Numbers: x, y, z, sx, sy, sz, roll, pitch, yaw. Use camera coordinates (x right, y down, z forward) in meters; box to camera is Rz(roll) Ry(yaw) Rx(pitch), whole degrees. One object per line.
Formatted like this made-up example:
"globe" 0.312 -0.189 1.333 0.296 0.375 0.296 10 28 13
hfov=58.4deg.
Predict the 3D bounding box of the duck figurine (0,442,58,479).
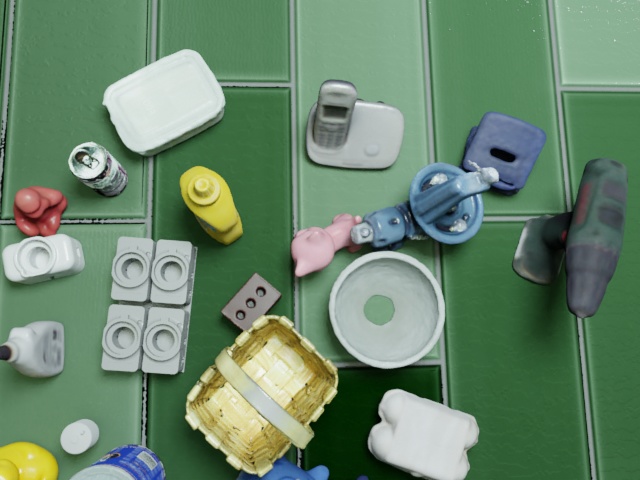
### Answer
"duck figurine" -0.411 0.315 0.762 0.104 0.086 0.077 10 80 -3

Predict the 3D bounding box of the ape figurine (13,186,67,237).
"ape figurine" -0.406 -0.048 0.818 0.078 0.092 0.076 -33 85 -9

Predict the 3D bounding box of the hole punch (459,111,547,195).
"hole punch" 0.281 -0.132 0.886 0.108 0.091 0.101 20 80 -1

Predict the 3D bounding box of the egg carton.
"egg carton" 0.148 0.283 0.820 0.150 0.069 0.107 19 80 -1

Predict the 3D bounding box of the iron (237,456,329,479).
"iron" -0.089 0.401 0.746 0.118 0.141 0.258 31 80 1

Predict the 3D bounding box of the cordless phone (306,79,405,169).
"cordless phone" 0.055 -0.172 0.827 0.147 0.185 0.094 1 81 -4

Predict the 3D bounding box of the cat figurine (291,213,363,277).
"cat figurine" 0.008 0.003 0.830 0.128 0.117 0.067 -32 84 -8

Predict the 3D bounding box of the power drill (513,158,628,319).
"power drill" 0.355 0.006 0.811 0.075 0.208 0.230 20 80 -1

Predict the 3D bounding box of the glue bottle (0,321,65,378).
"glue bottle" -0.382 0.144 0.748 0.037 0.173 0.078 -1 81 -4

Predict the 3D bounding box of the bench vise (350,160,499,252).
"bench vise" 0.154 -0.034 0.795 0.207 0.219 0.121 -38 85 -9

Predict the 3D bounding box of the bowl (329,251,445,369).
"bowl" 0.094 0.103 0.842 0.167 0.074 0.167 1 81 -4

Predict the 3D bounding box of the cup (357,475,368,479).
"cup" 0.052 0.377 0.784 0.091 0.095 0.118 1 81 -4
